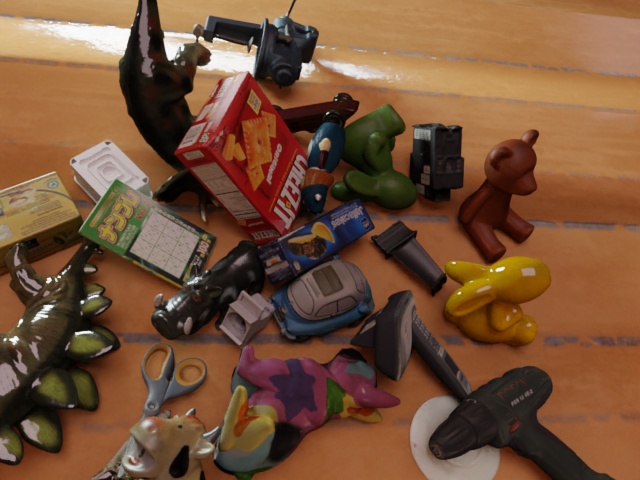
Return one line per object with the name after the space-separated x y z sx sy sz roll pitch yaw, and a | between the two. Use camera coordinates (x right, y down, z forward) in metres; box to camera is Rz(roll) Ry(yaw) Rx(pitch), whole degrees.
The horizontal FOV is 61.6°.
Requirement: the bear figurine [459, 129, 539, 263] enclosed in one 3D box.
0.312 -0.074 0.886 0.120 0.195 0.132 -29 69 -28 | bear figurine

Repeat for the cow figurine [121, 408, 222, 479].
-0.159 0.278 0.594 0.086 0.194 0.127 10 33 46 | cow figurine

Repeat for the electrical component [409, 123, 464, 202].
0.202 -0.136 0.941 0.058 0.134 0.115 -4 16 -10 | electrical component

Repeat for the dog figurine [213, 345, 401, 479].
-0.012 0.221 0.693 0.219 0.108 0.191 13 49 -6 | dog figurine

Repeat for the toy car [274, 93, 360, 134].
-0.028 -0.213 0.955 0.202 0.053 0.089 -4 33 19 | toy car

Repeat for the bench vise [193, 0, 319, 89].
-0.123 -0.394 1.050 0.241 0.128 0.224 9 59 -14 | bench vise

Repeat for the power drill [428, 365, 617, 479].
0.273 0.285 0.712 0.232 0.086 0.207 -27 63 -39 | power drill

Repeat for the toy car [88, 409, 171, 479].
-0.233 0.292 0.638 0.074 0.056 0.202 39 60 14 | toy car

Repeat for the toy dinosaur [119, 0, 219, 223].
-0.233 -0.206 0.813 0.131 0.404 0.192 -11 35 17 | toy dinosaur

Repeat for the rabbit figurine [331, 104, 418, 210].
0.099 -0.125 0.930 0.159 0.121 0.170 -27 82 -21 | rabbit figurine

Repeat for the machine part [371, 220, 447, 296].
0.154 0.029 0.886 0.084 0.039 0.139 -27 65 -30 | machine part

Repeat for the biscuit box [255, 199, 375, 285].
-0.002 -0.002 0.822 0.203 0.063 0.059 -30 94 -44 | biscuit box

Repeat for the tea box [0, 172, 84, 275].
-0.444 -0.019 0.786 0.170 0.068 0.098 -25 66 -25 | tea box

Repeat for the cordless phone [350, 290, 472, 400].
0.141 0.168 0.751 0.184 0.089 0.146 48 19 5 | cordless phone

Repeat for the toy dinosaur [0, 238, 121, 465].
-0.375 0.161 0.665 0.199 0.105 0.471 20 56 2 | toy dinosaur

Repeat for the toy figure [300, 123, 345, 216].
0.002 -0.113 0.872 0.058 0.064 0.154 4 70 36 | toy figure

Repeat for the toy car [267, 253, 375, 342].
0.007 0.076 0.791 0.162 0.102 0.109 -17 62 -22 | toy car

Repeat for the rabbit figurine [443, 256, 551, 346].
0.263 0.073 0.799 0.162 0.173 0.122 12 61 -8 | rabbit figurine

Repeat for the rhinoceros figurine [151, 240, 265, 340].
-0.150 0.074 0.759 0.073 0.112 0.190 41 52 13 | rhinoceros figurine
